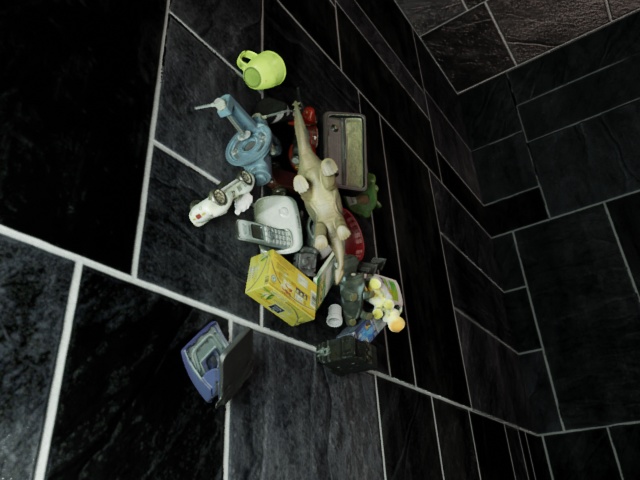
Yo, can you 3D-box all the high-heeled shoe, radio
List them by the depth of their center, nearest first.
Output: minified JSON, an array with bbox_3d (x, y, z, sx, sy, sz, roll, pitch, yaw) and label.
[{"bbox_3d":[-0.104,-0.320,1.469,0.249,0.086,0.145,-45,145,-40],"label":"high-heeled shoe"},{"bbox_3d":[0.058,-0.241,1.501,0.131,0.073,0.229,4,77,-19],"label":"radio"}]

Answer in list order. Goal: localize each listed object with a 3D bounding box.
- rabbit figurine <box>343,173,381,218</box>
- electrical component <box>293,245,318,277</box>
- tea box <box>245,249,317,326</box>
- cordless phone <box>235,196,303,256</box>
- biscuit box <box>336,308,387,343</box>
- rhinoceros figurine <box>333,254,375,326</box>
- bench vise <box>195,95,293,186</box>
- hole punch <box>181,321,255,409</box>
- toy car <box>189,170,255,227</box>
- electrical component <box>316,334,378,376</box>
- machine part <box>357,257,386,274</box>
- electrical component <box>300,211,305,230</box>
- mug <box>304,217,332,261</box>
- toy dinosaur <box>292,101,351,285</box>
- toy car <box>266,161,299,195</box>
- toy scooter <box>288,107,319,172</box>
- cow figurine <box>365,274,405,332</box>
[{"bbox_3d":[0.136,-0.154,1.698,0.159,0.121,0.170,58,15,-26],"label":"rabbit figurine"},{"bbox_3d":[-0.040,0.051,1.298,0.048,0.119,0.074,8,89,-14],"label":"electrical component"},{"bbox_3d":[-0.082,0.109,1.194,0.169,0.068,0.098,43,38,-37],"label":"tea box"},{"bbox_3d":[-0.128,-0.040,1.203,0.184,0.089,0.146,16,58,-51],"label":"cordless phone"},{"bbox_3d":[0.113,0.244,1.447,0.202,0.063,0.059,-27,96,-61],"label":"biscuit box"},{"bbox_3d":[0.085,0.130,1.393,0.073,0.112,0.190,-15,116,-23],"label":"rhinoceros figurine"},{"bbox_3d":[-0.165,-0.250,1.231,0.240,0.129,0.224,49,38,-48],"label":"bench vise"},{"bbox_3d":[-0.180,0.216,0.960,0.142,0.092,0.115,-49,144,-61],"label":"hole punch"},{"bbox_3d":[-0.200,-0.090,1.117,0.056,0.073,0.202,58,31,-12],"label":"toy car"},{"bbox_3d":[0.072,0.282,1.297,0.134,0.115,0.058,37,44,-41],"label":"electrical component"},{"bbox_3d":[0.135,0.073,1.493,0.139,0.084,0.039,-8,96,-58],"label":"machine part"},{"bbox_3d":[-0.067,-0.053,1.375,0.063,0.021,0.094,50,35,-30],"label":"electrical component"},{"bbox_3d":[-0.003,-0.004,1.393,0.109,0.081,0.107,60,36,-30],"label":"mug"},{"bbox_3d":[-0.005,-0.125,1.284,0.198,0.105,0.471,59,19,-88],"label":"toy dinosaur"},{"bbox_3d":[-0.073,-0.145,1.392,0.202,0.053,0.089,4,61,-55],"label":"toy car"},{"bbox_3d":[-0.048,-0.270,1.433,0.135,0.075,0.183,-1,100,-76],"label":"toy scooter"},{"bbox_3d":[0.172,0.171,1.468,0.167,0.068,0.098,56,14,-3],"label":"cow figurine"}]
